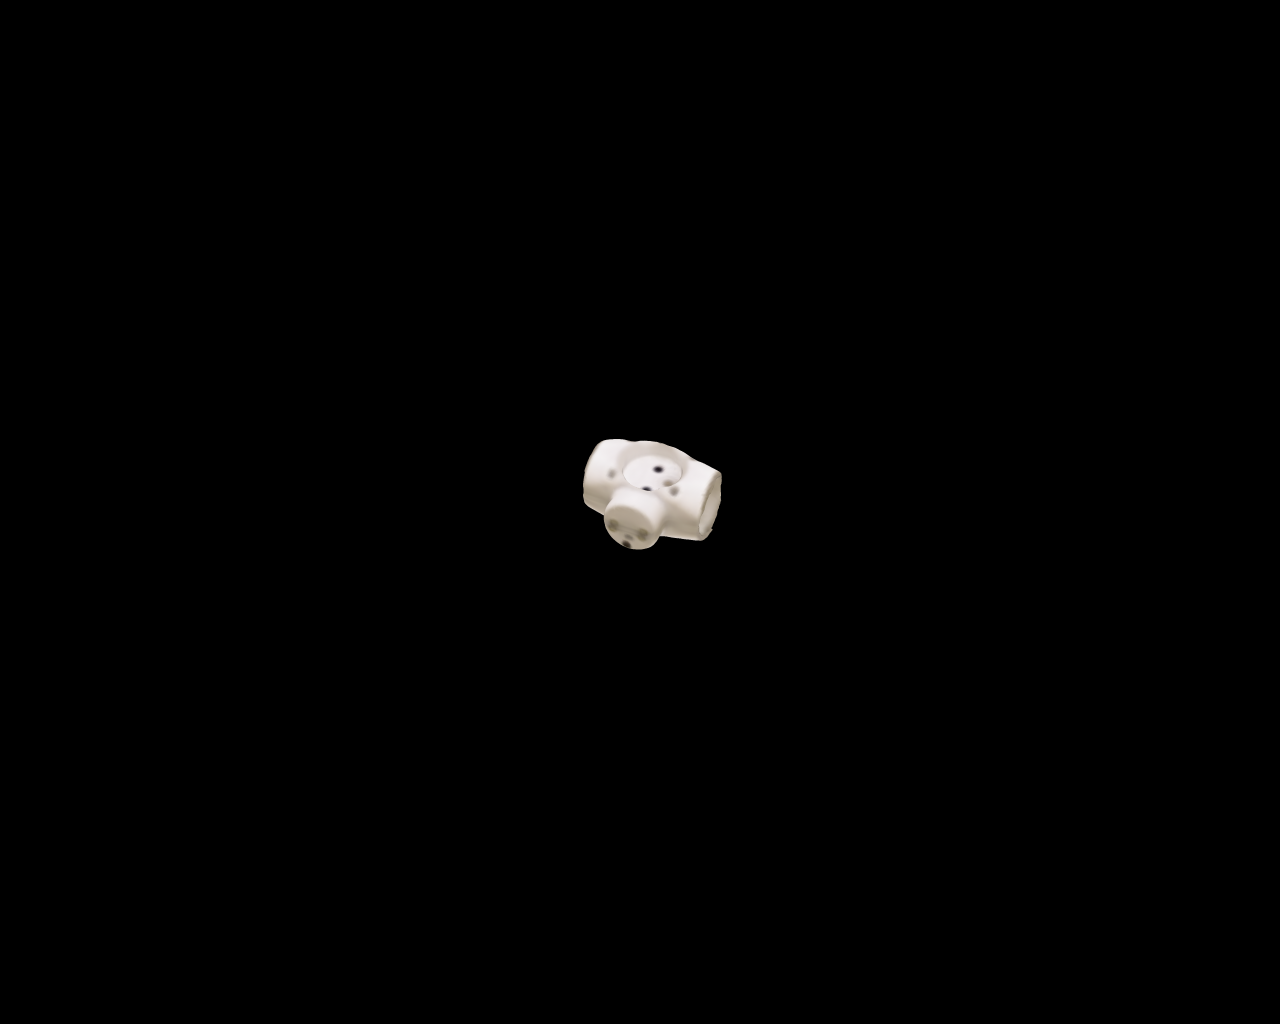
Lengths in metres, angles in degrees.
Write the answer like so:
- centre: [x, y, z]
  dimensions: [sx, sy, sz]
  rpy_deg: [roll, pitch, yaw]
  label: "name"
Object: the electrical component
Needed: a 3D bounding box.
- centre: [0.001, -0.003, 0.650]
  dimensions: [0.077, 0.044, 0.079]
  rpy_deg: [17, 48, 16]
  label: "electrical component"
